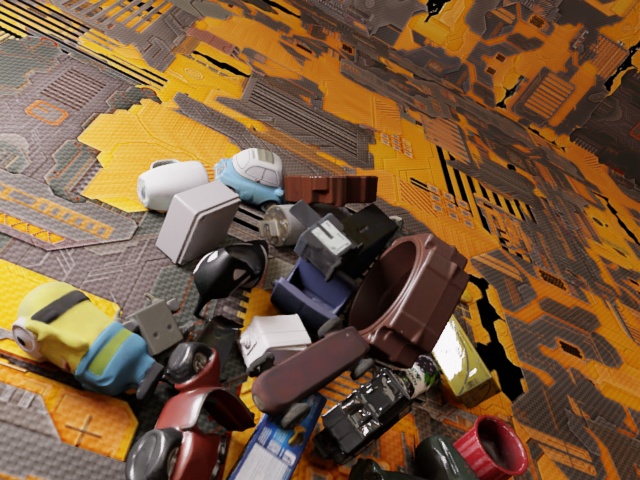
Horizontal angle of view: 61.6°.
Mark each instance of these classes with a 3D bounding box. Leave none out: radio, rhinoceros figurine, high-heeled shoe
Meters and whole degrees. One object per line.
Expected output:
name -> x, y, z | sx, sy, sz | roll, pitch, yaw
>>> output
radio -> 0.043, 0.027, 0.960 | 0.073, 0.131, 0.229 | 42, 34, 14
rhinoceros figurine -> 0.169, 0.025, 1.136 | 0.112, 0.073, 0.190 | 16, 37, -6
high-heeled shoe -> -0.119, 0.021, 0.817 | 0.086, 0.145, 0.249 | 35, 34, 0

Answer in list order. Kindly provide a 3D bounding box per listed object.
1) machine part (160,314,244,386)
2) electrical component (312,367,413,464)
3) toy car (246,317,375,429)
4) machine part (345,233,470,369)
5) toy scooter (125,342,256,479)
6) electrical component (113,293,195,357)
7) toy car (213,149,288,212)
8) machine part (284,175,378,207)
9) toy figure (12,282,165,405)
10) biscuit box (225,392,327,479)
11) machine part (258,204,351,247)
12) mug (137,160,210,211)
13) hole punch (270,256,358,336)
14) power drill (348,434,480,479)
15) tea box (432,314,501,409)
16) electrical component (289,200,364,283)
machine part -> -0.153, 0.152, 0.718 | 0.084, 0.039, 0.139 | 28, 34, 1
electrical component -> 0.054, 0.234, 0.700 | 0.134, 0.114, 0.058 | -35, 64, -10
toy car -> -0.008, 0.167, 0.695 | 0.089, 0.053, 0.202 | 47, 37, 19
machine part -> 0.129, 0.092, 0.856 | 0.087, 0.201, 0.201 | 35, -13, -14
toy scooter -> -0.132, 0.218, 0.609 | 0.135, 0.075, 0.184 | 46, 41, -35
electrical component -> -0.223, 0.111, 0.708 | 0.102, 0.045, 0.078 | -38, 103, -53
toy car -> -0.121, -0.128, 1.050 | 0.161, 0.103, 0.109 | 19, 34, -24
machine part -> 0.021, -0.096, 1.020 | 0.179, 0.056, 0.179 | 0, 8, 0
toy figure -> -0.265, 0.120, 0.623 | 0.180, 0.082, 0.089 | 29, 37, -4
biscuit box -> -0.058, 0.254, 0.643 | 0.059, 0.062, 0.203 | 34, 32, 2
machine part -> -0.022, -0.032, 1.031 | 0.243, 0.079, 0.079 | -5, 49, -44
mug -> -0.257, -0.098, 0.915 | 0.107, 0.080, 0.110 | -14, 60, -38
hole punch -> -0.019, 0.097, 0.833 | 0.142, 0.115, 0.092 | 32, 39, 4
power drill -> 0.146, 0.346, 0.668 | 0.207, 0.086, 0.232 | 10, 31, -23
tea box -> 0.234, 0.194, 0.934 | 0.098, 0.068, 0.170 | 49, 11, -49
electrical component -> -0.002, -0.002, 0.813 | 0.119, 0.047, 0.075 | 40, 52, 12
